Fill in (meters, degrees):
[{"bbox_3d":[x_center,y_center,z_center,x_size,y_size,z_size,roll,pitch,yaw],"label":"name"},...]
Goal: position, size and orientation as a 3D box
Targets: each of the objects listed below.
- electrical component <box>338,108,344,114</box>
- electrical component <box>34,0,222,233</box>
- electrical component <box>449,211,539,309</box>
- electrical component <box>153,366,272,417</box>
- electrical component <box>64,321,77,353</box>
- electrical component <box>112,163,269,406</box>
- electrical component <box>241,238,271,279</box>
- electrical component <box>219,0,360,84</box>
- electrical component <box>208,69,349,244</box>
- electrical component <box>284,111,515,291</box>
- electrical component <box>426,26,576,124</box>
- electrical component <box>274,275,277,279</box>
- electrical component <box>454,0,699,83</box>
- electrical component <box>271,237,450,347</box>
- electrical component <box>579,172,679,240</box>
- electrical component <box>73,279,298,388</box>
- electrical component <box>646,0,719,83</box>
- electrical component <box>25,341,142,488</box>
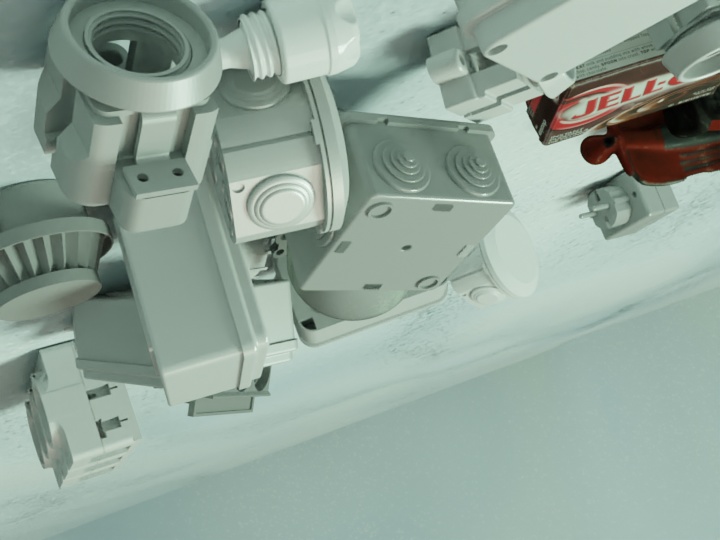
[{"bbox_3d":[-0.032,-0.059,0.547,0.061,0.035,0.035,-18,168,-3],"label":"electrical component"},{"bbox_3d":[-0.080,-0.061,0.372,0.058,0.078,0.057,-13,147,-30],"label":"electrical component"},{"bbox_3d":[0.111,-0.010,0.908,0.051,0.080,0.080,-23,169,36],"label":"electrical component"},{"bbox_3d":[-0.128,0.086,0.948,0.063,0.078,0.121,6,177,19],"label":"electrical component"},{"bbox_3d":[-0.169,0.045,0.769,0.078,0.040,0.040,-16,167,-22],"label":"electrical component"},{"bbox_3d":[-0.091,0.008,0.569,0.056,0.108,0.108,-16,168,-12],"label":"electrical component"},{"bbox_3d":[-0.082,-0.009,0.675,0.040,0.040,0.046,-26,172,25],"label":"electrical component"},{"bbox_3d":[-0.033,-0.088,0.414,0.061,0.035,0.035,-16,168,-11],"label":"electrical component"},{"bbox_3d":[-0.038,-0.052,0.461,0.051,0.080,0.080,-13,167,-11],"label":"electrical component"},{"bbox_3d":[0.017,-0.030,0.535,0.100,0.048,0.099,1,148,-30],"label":"electrical component"},{"bbox_3d":[0.069,-0.099,0.513,0.055,0.048,0.066,-18,171,25],"label":"electrical component"},{"bbox_3d":[-0.003,0.005,0.842,0.138,0.052,0.073,-17,168,-16],"label":"electrical component"},{"bbox_3d":[0.092,-0.125,0.404,0.113,0.057,0.078,-26,167,26],"label":"electrical component"},{"bbox_3d":[0.000,0.000,0.762,0.113,0.078,0.057,-20,165,-6],"label":"electrical component"},{"bbox_3d":[0.232,-0.058,0.969,0.077,0.047,0.066,-14,168,-29],"label":"electrical component"},{"bbox_3d":[-0.116,0.038,0.711,0.109,0.056,0.109,-9,-174,-44],"label":"electrical component"},{"bbox_3d":[0.164,-0.126,0.525,0.048,0.055,0.066,-15,167,-26],"label":"electrical component"},{"bbox_3d":[-0.230,0.118,0.873,0.062,0.089,0.150,-15,167,-24],"label":"electrical component"}]
